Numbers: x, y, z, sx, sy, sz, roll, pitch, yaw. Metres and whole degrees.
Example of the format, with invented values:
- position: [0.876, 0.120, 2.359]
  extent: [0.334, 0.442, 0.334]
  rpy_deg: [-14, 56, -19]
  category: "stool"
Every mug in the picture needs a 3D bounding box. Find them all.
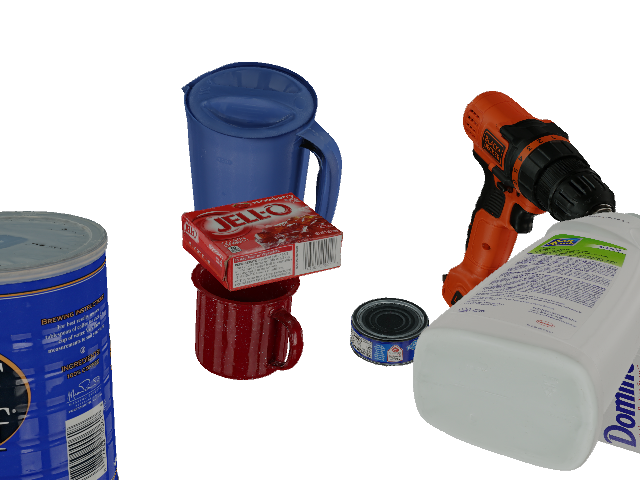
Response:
- position: [-0.058, 0.072, 0.923]
  extent: [0.117, 0.081, 0.093]
  rpy_deg: [26, 33, 35]
  category: "mug"

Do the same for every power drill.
- position: [0.157, -0.003, 0.838]
  extent: [0.057, 0.188, 0.184]
  rpy_deg: [-3, 32, -18]
  category: "power drill"

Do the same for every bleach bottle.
- position: [0.152, 0.037, 0.623]
  extent: [0.103, 0.068, 0.250]
  rpy_deg: [13, 26, 30]
  category: "bleach bottle"

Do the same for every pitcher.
- position: [-0.067, -0.051, 1.127]
  extent: [0.145, 0.243, 0.149]
  rpy_deg: [-7, 43, -12]
  category: "pitcher"

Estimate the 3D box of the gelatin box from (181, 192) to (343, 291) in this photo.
- position: [-0.040, -0.001, 0.728]
  extent: [0.089, 0.030, 0.073]
  rpy_deg: [-12, 30, -28]
  category: "gelatin box"

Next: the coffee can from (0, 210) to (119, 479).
- position: [-0.156, 0.065, 0.540]
  extent: [0.103, 0.140, 0.103]
  rpy_deg: [0, 17, 0]
  category: "coffee can"

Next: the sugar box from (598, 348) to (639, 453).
- position: [0.305, 0.138, 0.867]
  extent: [0.176, 0.093, 0.048]
  rpy_deg: [13, 25, 20]
  category: "sugar box"

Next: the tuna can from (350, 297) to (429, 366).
- position: [0.075, 0.098, 1.157]
  extent: [0.086, 0.034, 0.086]
  rpy_deg: [0, 30, 0]
  category: "tuna can"
